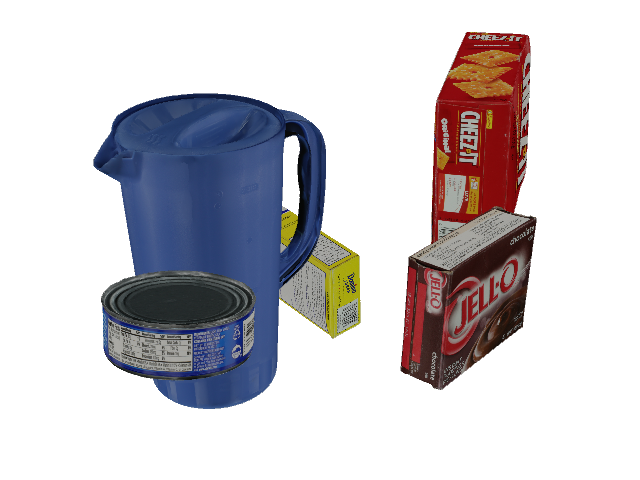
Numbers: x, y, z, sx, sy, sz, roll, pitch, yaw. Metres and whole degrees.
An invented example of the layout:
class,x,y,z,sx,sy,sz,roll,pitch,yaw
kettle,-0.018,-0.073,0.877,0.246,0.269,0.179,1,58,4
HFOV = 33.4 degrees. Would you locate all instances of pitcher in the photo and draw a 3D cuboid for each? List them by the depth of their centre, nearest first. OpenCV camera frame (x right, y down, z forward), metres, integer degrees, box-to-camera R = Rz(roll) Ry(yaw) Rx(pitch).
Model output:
class,x,y,z,sx,sy,sz,roll,pitch,yaw
pitcher,-0.082,0.009,0.870,0.149,0.243,0.144,7,29,14

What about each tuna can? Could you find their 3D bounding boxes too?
class,x,y,z,sx,sy,sz,roll,pitch,yaw
tuna can,-0.079,0.047,0.600,0.086,0.034,0.086,2,18,-1

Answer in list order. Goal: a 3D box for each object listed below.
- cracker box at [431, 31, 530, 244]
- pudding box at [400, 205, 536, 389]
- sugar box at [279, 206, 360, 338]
class,x,y,z,sx,sy,sz,roll,pitch,yaw
cracker box,0.153,-0.087,0.992,0.072,0.164,0.213,5,27,14
pudding box,0.102,0.036,0.730,0.039,0.090,0.113,21,33,32
sugar box,-0.030,0.021,1.136,0.048,0.093,0.176,-25,42,-29
